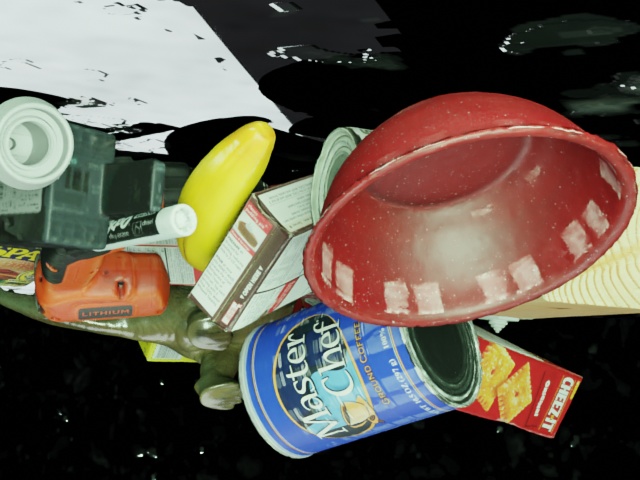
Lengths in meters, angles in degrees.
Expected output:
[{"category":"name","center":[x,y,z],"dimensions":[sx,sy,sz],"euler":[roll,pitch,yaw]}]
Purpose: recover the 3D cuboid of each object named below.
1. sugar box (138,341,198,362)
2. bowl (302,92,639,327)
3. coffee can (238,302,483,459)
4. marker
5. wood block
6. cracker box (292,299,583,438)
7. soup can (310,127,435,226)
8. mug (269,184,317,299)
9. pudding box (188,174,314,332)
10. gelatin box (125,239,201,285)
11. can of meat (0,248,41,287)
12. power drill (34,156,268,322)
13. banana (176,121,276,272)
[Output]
[{"category":"sugar box","center":[-0.171,0.062,1.169],"dimensions":[0.093,0.048,0.176],"euler":[7,-150,-35]},{"category":"bowl","center":[0.066,-0.021,0.517],"dimensions":[0.162,0.055,0.162],"euler":[-9,147,-6]},{"category":"coffee can","center":[0.028,0.087,0.752],"dimensions":[0.141,0.103,0.102],"euler":[-24,160,31]},{"category":"marker","center":[-0.119,-0.004,0.648],"dimensions":[0.020,0.020,0.121],"euler":[9,167,-44]},{"category":"wood block","center":[0.155,0.007,0.751],"dimensions":[0.090,0.090,0.206],"euler":[5,174,-13]},{"category":"cracker box","center":[0.102,0.098,0.935],"dimensions":[0.213,0.072,0.164],"euler":[24,-179,-44]},{"category":"soup can","center":[0.053,-0.025,0.605],"dimensions":[0.102,0.068,0.069],"euler":[6,173,-23]},{"category":"mug","center":[-0.005,0.001,0.803],"dimensions":[0.093,0.081,0.117],"euler":[4,174,-8]},{"category":"pudding box","center":[-0.018,0.002,0.662],"dimensions":[0.039,0.090,0.113],"euler":[43,-146,15]},{"category":"gelatin box","center":[-0.138,-0.001,0.887],"dimensions":[0.089,0.073,0.030],"euler":[1,-152,10]},{"category":"can of meat","center":[-0.255,-0.002,0.875],"dimensions":[0.084,0.057,0.101],"euler":[-29,155,34]},{"category":"power drill","center":[-0.140,0.000,0.778],"dimensions":[0.184,0.057,0.188],"euler":[-1,155,-13]},{"category":"banana","center":[-0.059,-0.016,0.664],"dimensions":[0.069,0.037,0.198],"euler":[-33,164,-12]}]
